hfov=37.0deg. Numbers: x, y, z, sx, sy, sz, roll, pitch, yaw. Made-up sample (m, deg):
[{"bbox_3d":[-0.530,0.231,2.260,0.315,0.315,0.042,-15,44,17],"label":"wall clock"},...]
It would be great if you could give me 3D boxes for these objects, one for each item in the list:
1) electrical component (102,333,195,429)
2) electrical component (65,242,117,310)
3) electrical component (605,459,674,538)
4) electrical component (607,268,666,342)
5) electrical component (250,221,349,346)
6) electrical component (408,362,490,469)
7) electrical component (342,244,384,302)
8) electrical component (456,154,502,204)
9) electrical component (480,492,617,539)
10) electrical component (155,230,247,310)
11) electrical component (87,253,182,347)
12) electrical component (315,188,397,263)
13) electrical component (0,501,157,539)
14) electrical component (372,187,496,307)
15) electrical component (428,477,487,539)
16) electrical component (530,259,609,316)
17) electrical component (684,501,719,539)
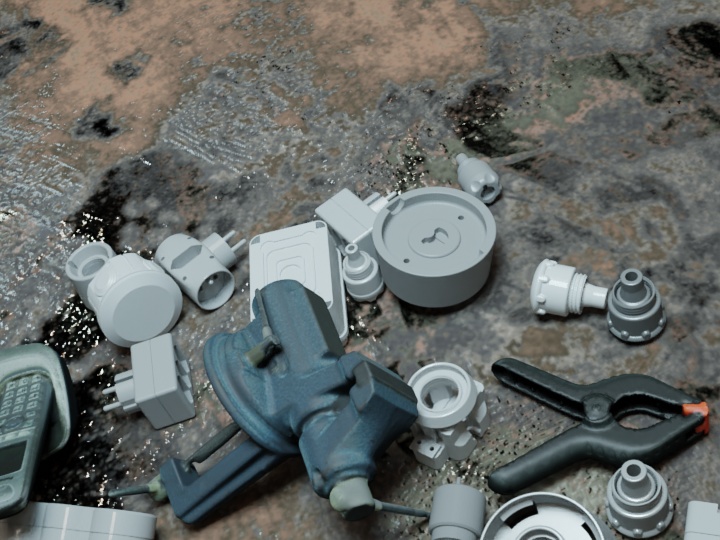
[{"bbox_3d":[-0.193,0.105,0.957,0.077,0.047,0.065,-19,47,3],"label":"electrical component"},{"bbox_3d":[-0.259,0.005,1.066,0.055,0.047,0.055,-10,48,11],"label":"electrical component"},{"bbox_3d":[0.197,0.158,0.766,0.048,0.062,0.048,-10,48,11],"label":"electrical component"},{"bbox_3d":[0.223,0.025,0.872,0.048,0.062,0.048,-10,48,11],"label":"electrical component"},{"bbox_3d":[-0.055,0.019,0.976,0.078,0.057,0.113,-13,48,8],"label":"electrical component"},{"bbox_3d":[0.068,0.110,0.855,0.058,0.057,0.078,21,60,33],"label":"electrical component"},{"bbox_3d":[0.000,0.000,0.971,0.035,0.061,0.035,-10,48,11],"label":"electrical component"},{"bbox_3d":[0.109,-0.091,1.031,0.035,0.035,0.061,-26,45,-4],"label":"electrical component"},{"bbox_3d":[0.134,0.206,0.762,0.099,0.064,0.099,-9,61,18],"label":"electrical component"},{"bbox_3d":[-0.146,-0.010,1.043,0.079,0.043,0.077,-39,49,-17],"label":"electrical component"},{"bbox_3d":[-0.212,0.028,1.009,0.080,0.080,0.051,-35,43,-12],"label":"electrical component"},{"bbox_3d":[0.010,-0.048,1.018,0.077,0.047,0.066,-37,49,-13],"label":"electrical component"},{"bbox_3d":[-0.233,0.227,0.863,0.138,0.052,0.073,1,73,20],"label":"electrical component"},{"bbox_3d":[0.067,-0.015,0.958,0.108,0.060,0.108,-3,48,3],"label":"electrical component"},{"bbox_3d":[0.070,0.195,0.793,0.040,0.040,0.078,-1,51,18],"label":"electrical component"},{"bbox_3d":[0.177,0.018,0.907,0.062,0.048,0.048,11,55,19],"label":"electrical component"},{"bbox_3d":[0.263,0.196,0.718,0.089,0.050,0.055,4,52,22],"label":"electrical component"}]
